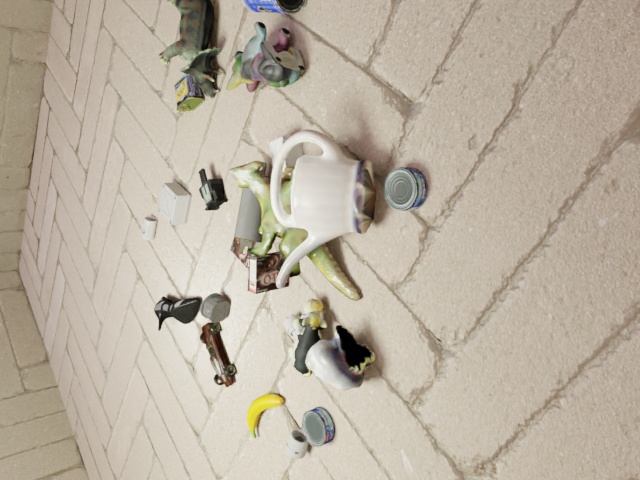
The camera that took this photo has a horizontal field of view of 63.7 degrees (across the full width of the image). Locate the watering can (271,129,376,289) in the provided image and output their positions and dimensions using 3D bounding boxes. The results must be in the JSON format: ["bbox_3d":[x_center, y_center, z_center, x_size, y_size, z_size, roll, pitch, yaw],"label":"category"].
[{"bbox_3d":[0.003,-0.054,1.081,0.224,0.344,0.105,6,13,14],"label":"watering can"}]

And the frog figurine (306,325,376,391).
[{"bbox_3d":[0.027,0.275,1.116,0.136,0.126,0.156,26,-48,-24],"label":"frog figurine"}]

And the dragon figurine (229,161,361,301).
[{"bbox_3d":[-0.045,-0.055,1.171,0.413,0.239,0.123,28,24,20],"label":"dragon figurine"}]
